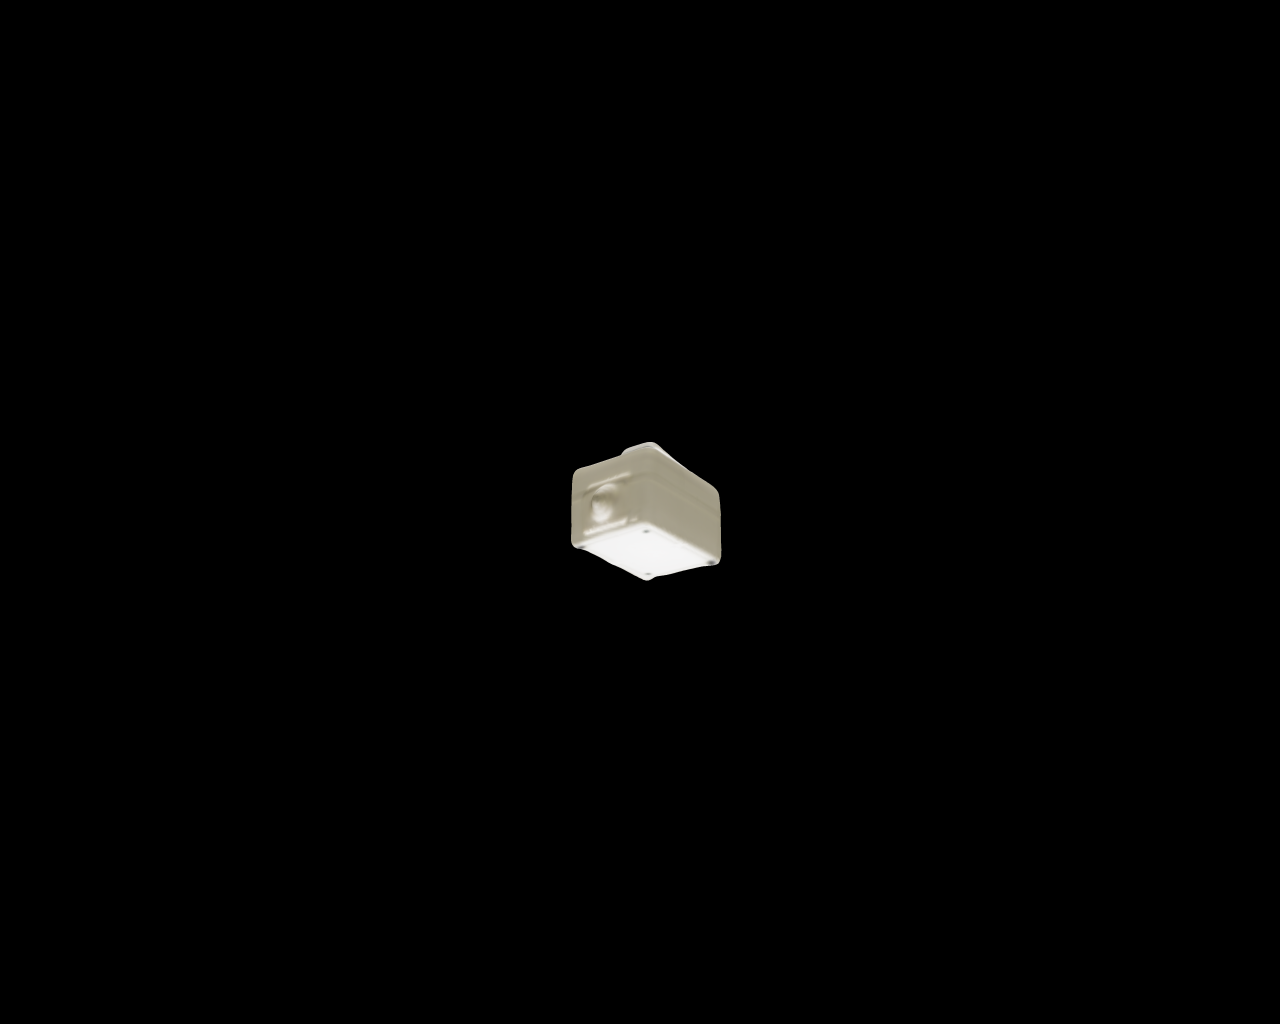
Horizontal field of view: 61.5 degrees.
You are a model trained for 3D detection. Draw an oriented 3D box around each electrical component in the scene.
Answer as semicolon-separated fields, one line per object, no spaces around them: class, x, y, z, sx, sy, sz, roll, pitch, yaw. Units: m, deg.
electrical component;0.001;-0.003;0.650;0.061;0.061;0.096;-17;-29;32
